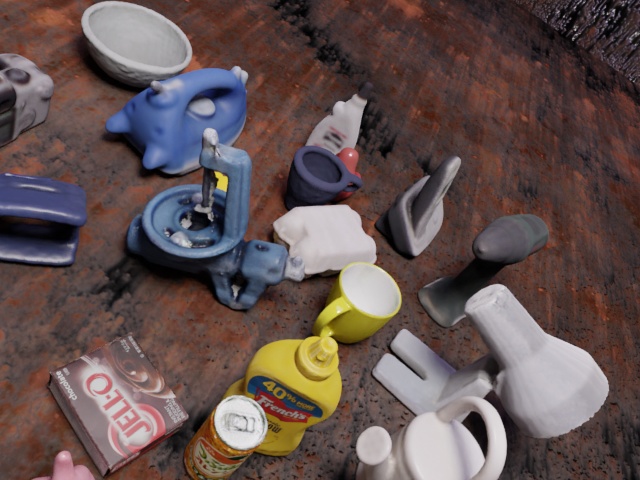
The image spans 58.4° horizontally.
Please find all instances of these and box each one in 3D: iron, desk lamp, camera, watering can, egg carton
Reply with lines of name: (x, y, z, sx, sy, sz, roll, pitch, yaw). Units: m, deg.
iron: (-0.175, -0.199, 0.841, 0.118, 0.141, 0.259, 43, 42, 8)
desk lamp: (0.207, 0.161, 0.713, 0.203, 0.213, 0.118, 40, 42, 5)
camera: (-0.426, -0.192, 0.698, 0.137, 0.100, 0.143, 35, 42, -1)
watering can: (0.118, 0.235, 0.601, 0.173, 0.194, 0.100, -3, 54, -35)
egg carton: (0.008, 0.003, 0.832, 0.151, 0.069, 0.107, -7, 57, -37)

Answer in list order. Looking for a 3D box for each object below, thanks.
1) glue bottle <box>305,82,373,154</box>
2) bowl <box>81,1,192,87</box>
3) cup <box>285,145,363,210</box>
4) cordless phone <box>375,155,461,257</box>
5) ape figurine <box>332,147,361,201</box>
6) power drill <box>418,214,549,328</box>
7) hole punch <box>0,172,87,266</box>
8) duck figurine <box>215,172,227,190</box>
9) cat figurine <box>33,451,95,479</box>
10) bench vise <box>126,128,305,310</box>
glue bottle: (0.040, -0.194, 0.955, 0.078, 0.173, 0.037, 30, 42, -7)
bowl: (-0.291, -0.294, 0.900, 0.168, 0.074, 0.167, 18, 45, -19)
cup: (-0.003, -0.080, 0.881, 0.118, 0.095, 0.091, 13, 46, -24)
cordless phone: (0.186, -0.072, 0.932, 0.094, 0.185, 0.148, 40, 42, 5)
ape figurine: (0.035, -0.114, 0.940, 0.078, 0.092, 0.076, 33, 42, -3)
power drill: (0.242, 0.040, 0.850, 0.230, 0.208, 0.075, -21, 66, -43)
hole punch: (-0.318, -0.037, 0.635, 0.109, 0.091, 0.101, 8, 49, -28)
duck figurine: (-0.135, -0.043, 0.767, 0.078, 0.086, 0.104, 0, 53, -33)
cat figurine: (-0.191, 0.231, 0.457, 0.067, 0.117, 0.127, -10, 58, -39)
bench vise: (-0.104, -0.027, 0.672, 0.208, 0.219, 0.121, 12, 47, -24)
